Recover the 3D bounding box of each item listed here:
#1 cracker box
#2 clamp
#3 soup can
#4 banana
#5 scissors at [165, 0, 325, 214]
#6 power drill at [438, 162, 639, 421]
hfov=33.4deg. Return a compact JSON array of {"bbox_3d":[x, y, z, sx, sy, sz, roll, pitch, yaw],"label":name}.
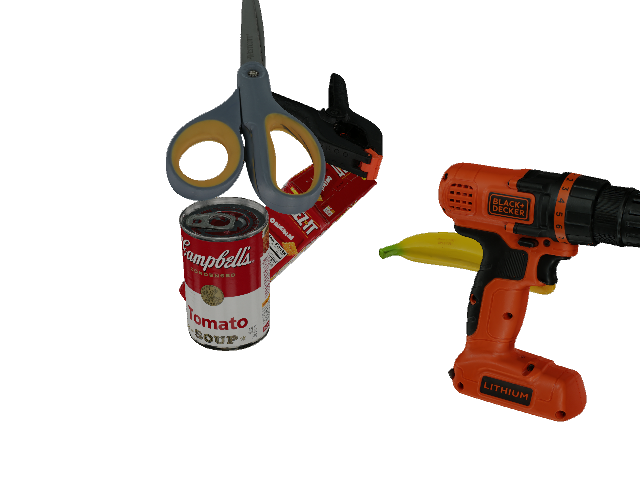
[{"bbox_3d":[-0.051,-0.006,1.256,0.214,0.072,0.164,-42,0,29],"label":"cracker box"},{"bbox_3d":[0.000,-0.119,1.091,0.120,0.039,0.172,-12,41,-21],"label":"clamp"},{"bbox_3d":[-0.073,0.026,0.831,0.068,0.102,0.068,0,29,0],"label":"soup can"},{"bbox_3d":[0.165,0.023,1.146,0.198,0.037,0.069,10,37,29],"label":"banana"},{"bbox_3d":[-0.056,-0.087,0.628,0.096,0.202,0.016,-11,-41,-16],"label":"scissors"},{"bbox_3d":[0.173,0.038,0.817,0.185,0.188,0.057,13,17,34],"label":"power drill"}]
